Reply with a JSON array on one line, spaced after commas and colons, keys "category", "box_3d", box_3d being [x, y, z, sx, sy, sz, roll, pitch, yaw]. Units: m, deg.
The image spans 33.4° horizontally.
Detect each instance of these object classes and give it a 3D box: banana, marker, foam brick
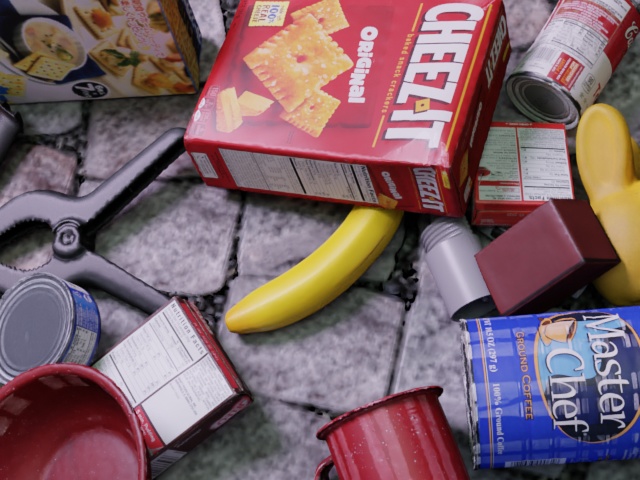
[{"category": "banana", "box_3d": [0.011, 0.005, 0.814, 0.070, 0.037, 0.197, 26, 70, 35]}, {"category": "marker", "box_3d": [0.148, 0.002, 0.804, 0.121, 0.020, 0.020, 37, 76, 19]}, {"category": "foam brick", "box_3d": [0.158, 0.013, 0.747, 0.078, 0.052, 0.051, -41, 63, 36]}]

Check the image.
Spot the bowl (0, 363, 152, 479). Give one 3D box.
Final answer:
[{"category": "bowl", "box_3d": [-0.169, 0.166, 0.715, 0.162, 0.055, 0.162, -10, 67, 24]}]

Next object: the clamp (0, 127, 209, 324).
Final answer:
[{"category": "clamp", "box_3d": [-0.185, 0.011, 0.832, 0.210, 0.036, 0.164, -14, 73, 4]}]

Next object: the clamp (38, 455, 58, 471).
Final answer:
[{"category": "clamp", "box_3d": [-0.264, 0.172, 0.774, 0.120, 0.039, 0.171, 36, 77, 20]}]

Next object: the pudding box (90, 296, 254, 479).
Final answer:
[{"category": "pudding box", "box_3d": [-0.116, 0.109, 0.767, 0.113, 0.039, 0.090, -38, 66, 6]}]

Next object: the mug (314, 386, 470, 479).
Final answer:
[{"category": "mug", "box_3d": [0.045, 0.158, 0.720, 0.117, 0.093, 0.081, -31, 68, 27]}]

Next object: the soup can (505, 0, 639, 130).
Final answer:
[{"category": "soup can", "box_3d": [0.198, -0.145, 0.834, 0.068, 0.068, 0.102, 30, 74, 18]}]

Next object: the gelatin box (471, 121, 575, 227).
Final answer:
[{"category": "gelatin box", "box_3d": [0.151, -0.049, 0.807, 0.073, 0.030, 0.089, 2, 51, 3]}]

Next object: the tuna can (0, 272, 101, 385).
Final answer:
[{"category": "tuna can", "box_3d": [-0.201, 0.069, 0.777, 0.086, 0.033, 0.086, -13, 64, 28]}]

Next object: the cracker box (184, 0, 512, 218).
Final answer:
[{"category": "cracker box", "box_3d": [0.022, -0.114, 0.817, 0.214, 0.072, 0.164, 8, 61, 22]}]

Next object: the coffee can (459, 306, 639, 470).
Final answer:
[{"category": "coffee can", "box_3d": [0.168, 0.098, 0.715, 0.140, 0.103, 0.103, -5, 66, 5]}]
